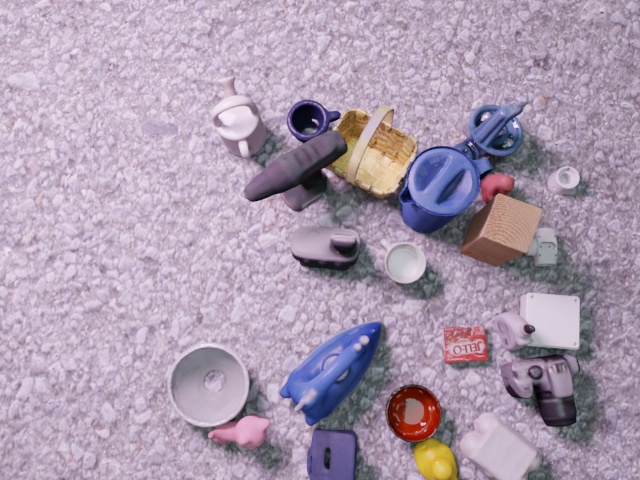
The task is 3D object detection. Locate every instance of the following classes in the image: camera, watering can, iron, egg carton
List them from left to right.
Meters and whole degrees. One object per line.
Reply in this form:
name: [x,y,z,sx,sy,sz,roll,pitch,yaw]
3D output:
watering can: [-0.179,-0.260,1.212,0.101,0.194,0.173,-37,81,-5]
iron: [0.037,0.252,1.145,0.118,0.141,0.258,44,84,8]
egg carton: [0.360,0.425,1.144,0.150,0.069,0.107,36,83,7]
camera: [0.454,0.304,1.147,0.143,0.101,0.137,-9,80,0]

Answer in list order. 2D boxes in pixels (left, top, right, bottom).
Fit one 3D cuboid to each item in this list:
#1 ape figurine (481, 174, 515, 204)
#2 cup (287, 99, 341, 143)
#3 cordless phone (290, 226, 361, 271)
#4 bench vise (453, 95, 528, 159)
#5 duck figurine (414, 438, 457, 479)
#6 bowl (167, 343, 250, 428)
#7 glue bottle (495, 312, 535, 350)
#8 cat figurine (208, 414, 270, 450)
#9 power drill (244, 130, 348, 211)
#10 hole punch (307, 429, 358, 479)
ape figurine: [0.386,-0.112,1.224,0.078,0.092,0.076,-31,81,-4]
cup: [-0.011,-0.252,1.257,0.117,0.095,0.092,-13,80,-1]
cordless phone: [0.011,0.004,1.166,0.147,0.185,0.094,2,80,2]
bench vise: [0.345,-0.204,1.177,0.121,0.220,0.207,37,83,7]
duck figurine: [0.234,0.445,1.135,0.077,0.086,0.104,-38,81,-5]
bowl: [-0.222,0.295,1.178,0.167,0.075,0.167,0,80,1]
glue bottle: [0.392,0.179,1.133,0.037,0.173,0.078,-14,80,-1]
cat figurine: [-0.159,0.383,1.139,0.127,0.118,0.067,-3,80,1]
power drill: [-0.046,-0.130,1.179,0.230,0.208,0.075,-37,81,-5]
hole punch: [0.024,0.436,1.139,0.101,0.091,0.109,3,80,2]
